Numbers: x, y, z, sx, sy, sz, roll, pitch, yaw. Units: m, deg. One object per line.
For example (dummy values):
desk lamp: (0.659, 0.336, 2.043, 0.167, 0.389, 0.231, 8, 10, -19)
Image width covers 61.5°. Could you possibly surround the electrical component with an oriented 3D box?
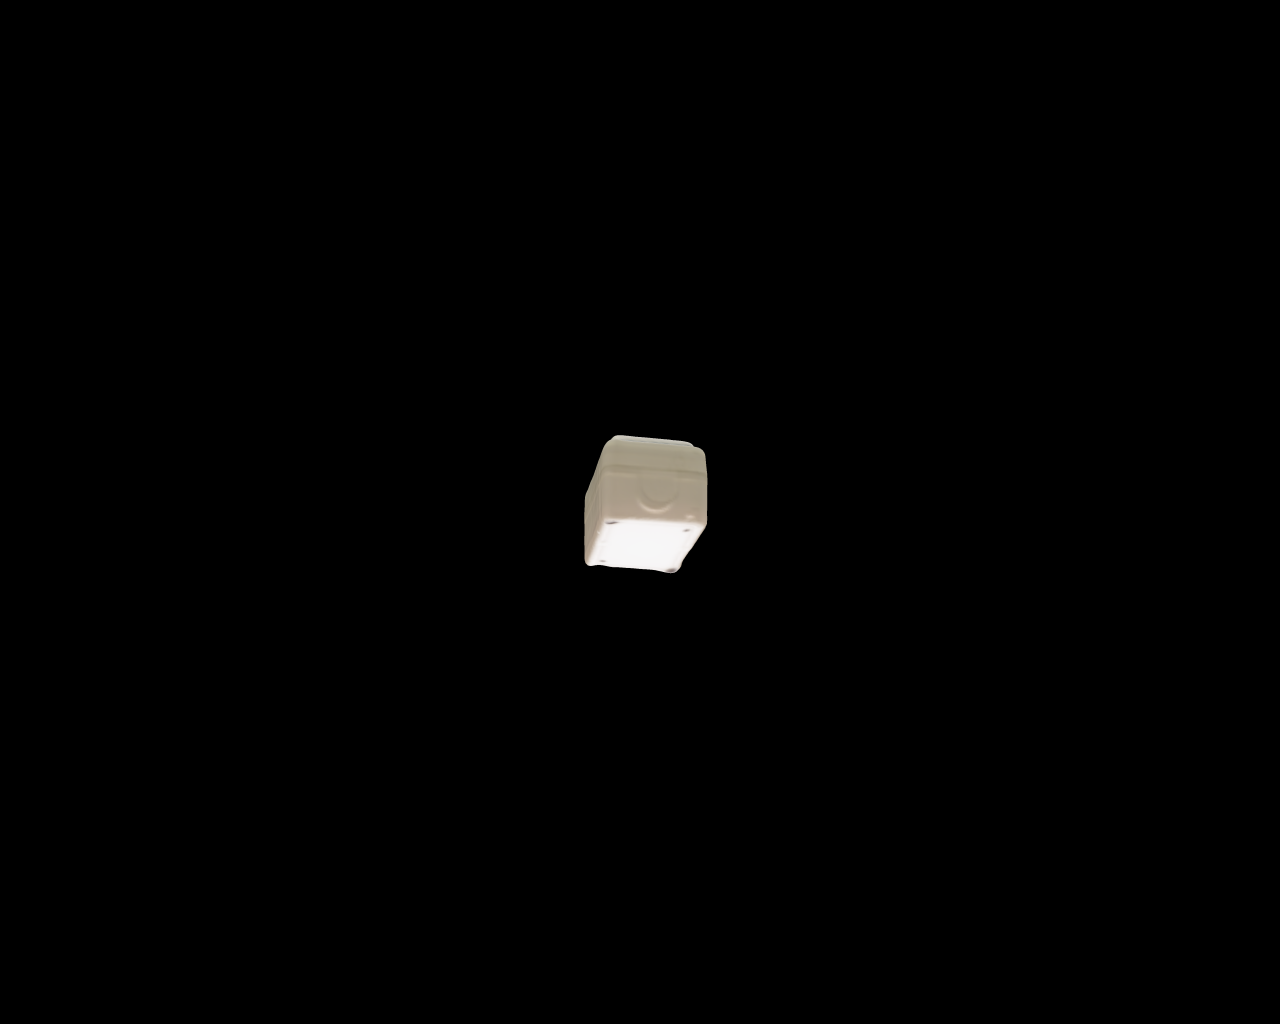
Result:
electrical component: (0.001, -0.003, 0.650, 0.062, 0.061, 0.096, 5, -24, -10)
